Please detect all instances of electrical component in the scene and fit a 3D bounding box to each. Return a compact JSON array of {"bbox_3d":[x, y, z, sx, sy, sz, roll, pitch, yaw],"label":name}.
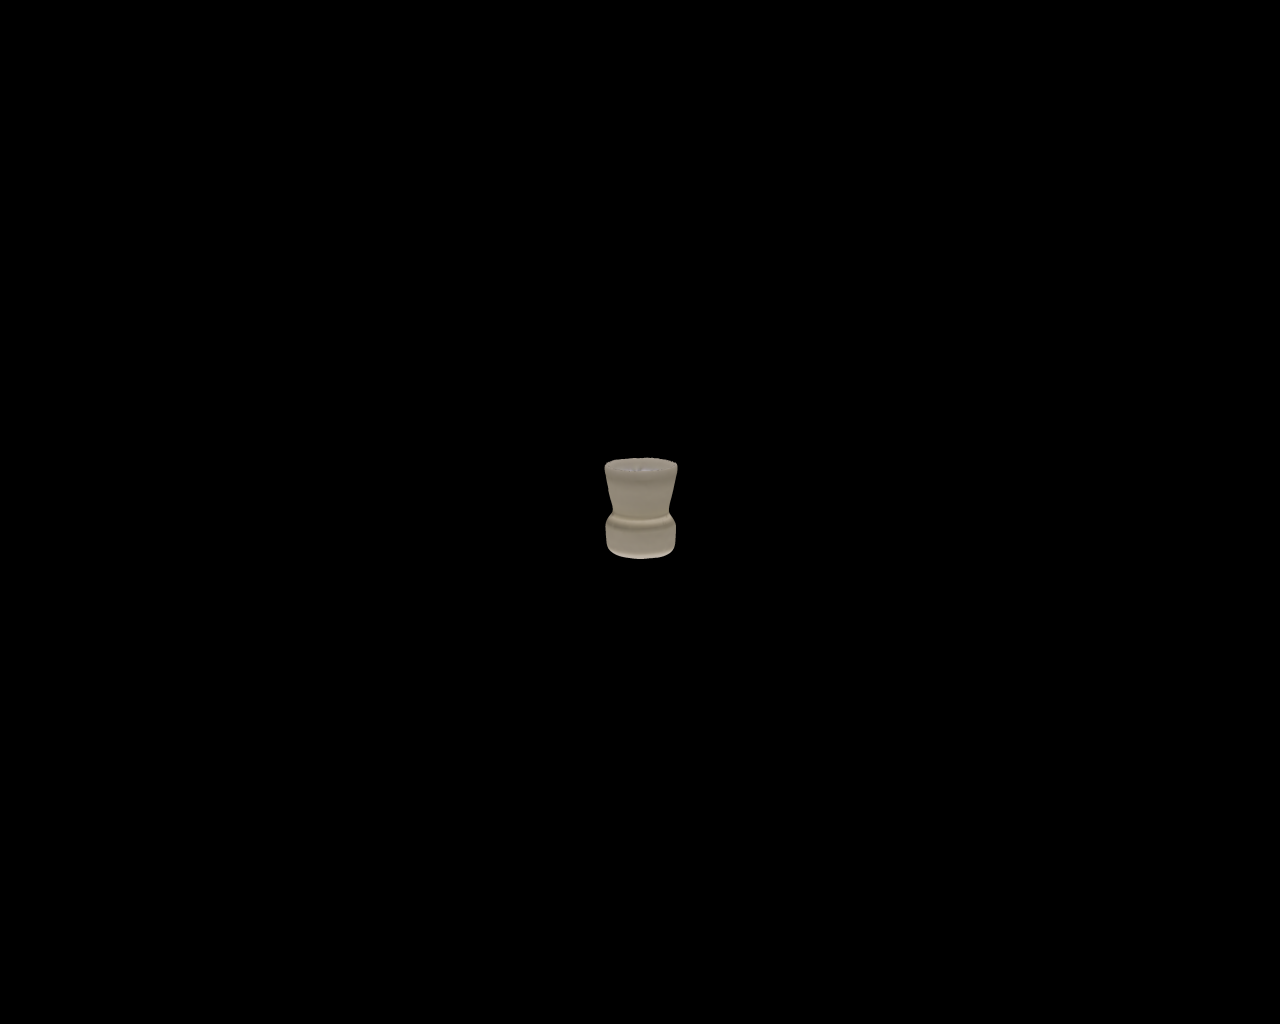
[{"bbox_3d":[0.001,-0.003,0.650,0.045,0.055,0.045,0,14,0],"label":"electrical component"}]
